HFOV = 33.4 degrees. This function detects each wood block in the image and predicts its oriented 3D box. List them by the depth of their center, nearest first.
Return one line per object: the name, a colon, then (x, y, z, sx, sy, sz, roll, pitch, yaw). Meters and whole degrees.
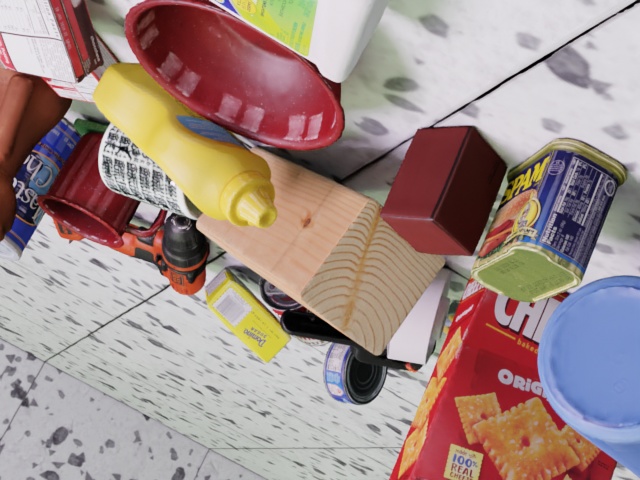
wood block: (-0.008, 0.002, 0.856, 0.090, 0.091, 0.206, 39, 176, -31)

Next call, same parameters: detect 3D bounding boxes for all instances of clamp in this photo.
clamp: (0.076, 0.099, 1.132, 0.165, 0.036, 0.209, -14, 153, 25)

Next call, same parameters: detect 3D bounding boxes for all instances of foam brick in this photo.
foam brick: (0.088, -0.034, 0.753, 0.051, 0.078, 0.053, 3, 150, 46)

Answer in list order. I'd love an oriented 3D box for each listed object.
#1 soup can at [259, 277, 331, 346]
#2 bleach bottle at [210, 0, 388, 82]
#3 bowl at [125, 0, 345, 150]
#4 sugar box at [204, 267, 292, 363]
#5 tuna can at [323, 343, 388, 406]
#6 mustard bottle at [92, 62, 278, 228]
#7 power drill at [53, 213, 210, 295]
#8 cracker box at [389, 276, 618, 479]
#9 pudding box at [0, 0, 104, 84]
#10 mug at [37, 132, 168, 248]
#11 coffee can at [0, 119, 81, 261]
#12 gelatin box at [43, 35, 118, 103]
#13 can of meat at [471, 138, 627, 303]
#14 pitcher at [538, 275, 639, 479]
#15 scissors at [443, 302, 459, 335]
soup can: (-0.017, 0.066, 1.156, 0.069, 0.068, 0.102, 16, 159, 27)
bleach bottle: (-0.078, -0.186, 0.599, 0.251, 0.068, 0.103, 28, 159, 2)
bowl: (-0.047, -0.127, 0.715, 0.162, 0.055, 0.162, 23, 161, 8)
sugar box: (-0.086, 0.082, 1.212, 0.093, 0.048, 0.176, 46, 175, -7)
tuna can: (0.044, 0.154, 1.279, 0.034, 0.086, 0.086, 6, 153, 42)
mustard bottle: (-0.091, -0.066, 0.809, 0.096, 0.058, 0.192, 23, -165, -50)
power drill: (-0.216, -0.011, 1.225, 0.188, 0.057, 0.184, 25, 156, 7)
cracker box: (0.173, 0.147, 0.904, 0.164, 0.213, 0.072, 28, 159, -5)
pudding box: (-0.226, -0.173, 0.812, 0.114, 0.039, 0.090, 14, 134, 27)
mug: (-0.202, -0.045, 1.034, 0.117, 0.081, 0.093, 25, 161, 4)
coffee can: (-0.318, -0.064, 1.091, 0.103, 0.140, 0.103, 23, 161, 8)
gelatin box: (-0.208, -0.152, 0.896, 0.073, 0.030, 0.089, 12, 156, 30)
can of meat: (0.152, -0.009, 0.725, 0.057, 0.084, 0.102, 28, 161, -7)
pitcher: (0.251, 0.105, 0.753, 0.145, 0.149, 0.242, 55, -167, 31)
scissors: (0.203, 0.120, 1.094, 0.201, 0.016, 0.096, 33, 161, -18)
